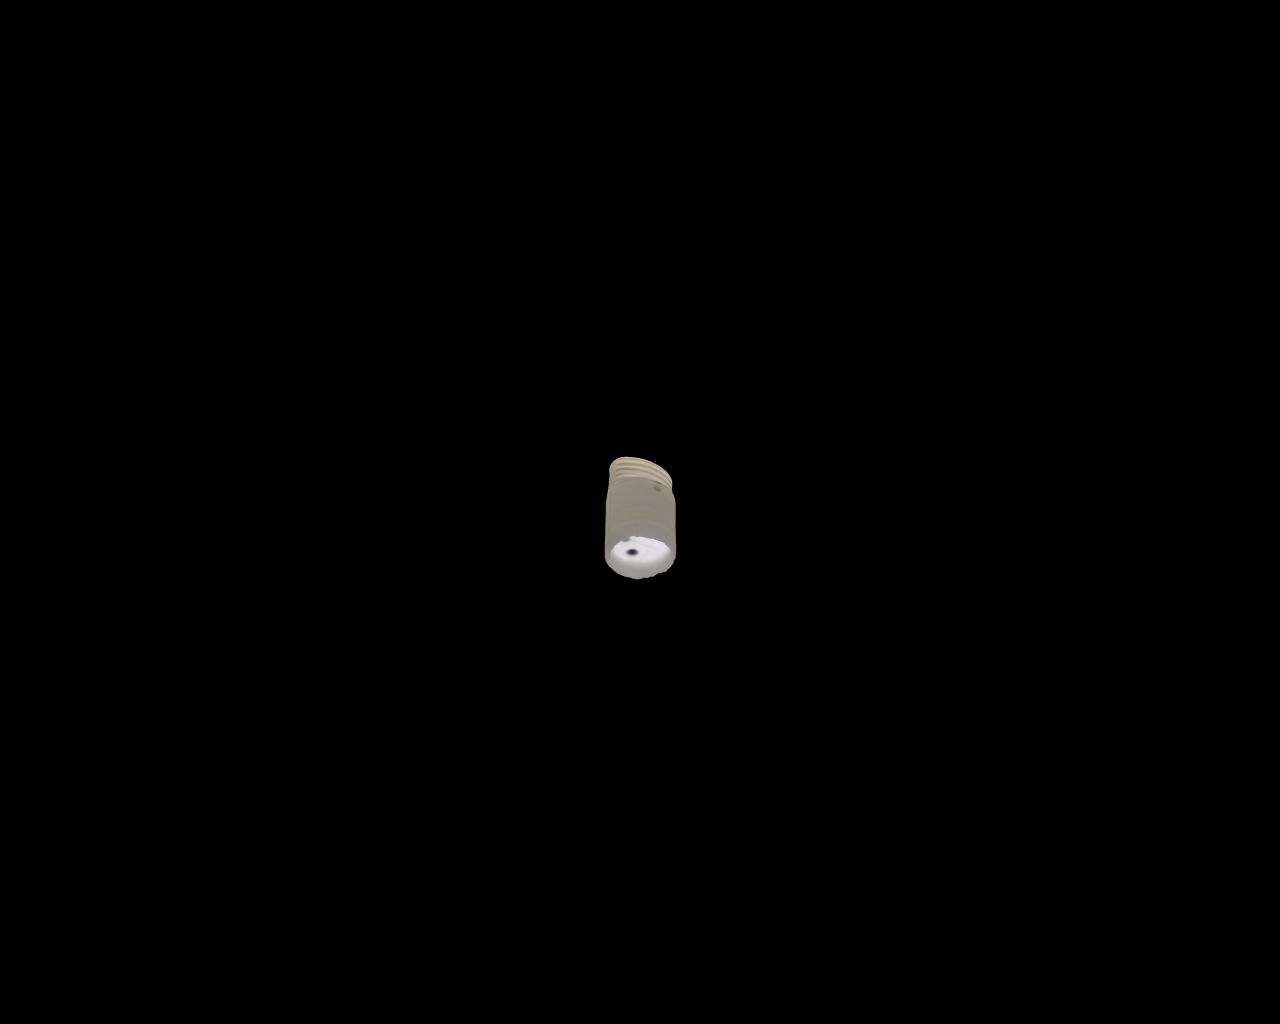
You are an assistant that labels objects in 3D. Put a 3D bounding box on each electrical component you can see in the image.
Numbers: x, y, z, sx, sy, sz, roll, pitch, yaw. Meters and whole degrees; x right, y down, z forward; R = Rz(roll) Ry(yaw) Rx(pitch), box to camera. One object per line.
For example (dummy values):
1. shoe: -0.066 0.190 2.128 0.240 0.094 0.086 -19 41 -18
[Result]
1. electrical component: 0.001 -0.003 0.650 0.043 0.081 0.043 0 -41 0
